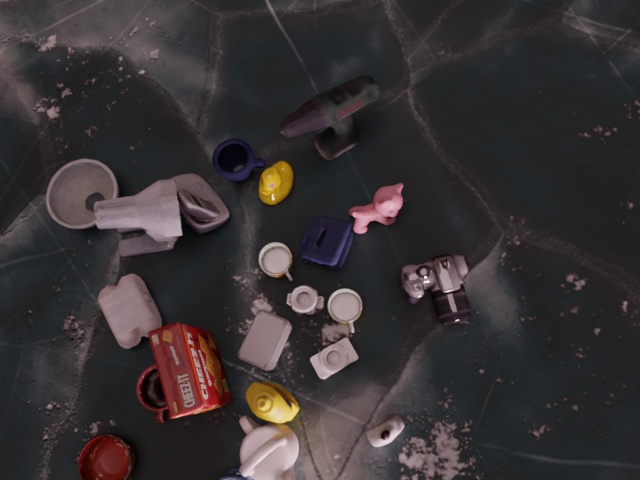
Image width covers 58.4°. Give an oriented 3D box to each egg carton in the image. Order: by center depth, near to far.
[{"bbox_3d":[-0.411,0.153,1.245,0.107,0.069,0.150,-32,76,-3],"label":"egg carton"}]

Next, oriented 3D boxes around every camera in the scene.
[{"bbox_3d":[0.248,0.107,1.183,0.143,0.101,0.137,-15,75,1],"label":"camera"}]

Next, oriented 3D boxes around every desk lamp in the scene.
[{"bbox_3d":[-0.369,-0.042,1.215,0.203,0.213,0.118,-12,75,2],"label":"desk lamp"}]

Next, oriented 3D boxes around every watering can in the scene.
[{"bbox_3d":[-0.095,0.411,1.090,0.172,0.194,0.101,27,80,11],"label":"watering can"}]

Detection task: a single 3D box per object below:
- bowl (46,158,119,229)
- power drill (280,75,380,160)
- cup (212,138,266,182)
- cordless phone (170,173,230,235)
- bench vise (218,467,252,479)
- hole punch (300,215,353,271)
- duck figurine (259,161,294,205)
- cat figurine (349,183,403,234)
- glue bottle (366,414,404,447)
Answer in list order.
[{"bbox_3d":[-0.531,-0.097,1.314,0.167,0.075,0.167,-1,76,5],"label":"bowl"},{"bbox_3d":[0.025,-0.255,1.235,0.229,0.208,0.075,-34,76,-4],"label":"power drill"},{"bbox_3d":[-0.174,-0.169,1.290,0.117,0.095,0.092,8,77,7],"label":"cup"},{"bbox_3d":[-0.280,-0.095,1.235,0.094,0.185,0.147,-41,76,-5],"label":"cordless phone"},{"bbox_3d":[-0.162,0.539,1.051,0.121,0.220,0.207,-15,75,2],"label":"bench vise"},{"bbox_3d":[0.011,0.004,1.234,0.101,0.091,0.109,19,79,9],"label":"hole punch"},{"bbox_3d":[-0.103,-0.137,1.281,0.077,0.086,0.105,28,80,11],"label":"duck figurine"},{"bbox_3d":[0.124,-0.072,1.229,0.128,0.118,0.067,-20,75,0],"label":"cat figurine"},{"bbox_3d":[0.125,0.366,1.093,0.078,0.173,0.037,-33,75,-3],"label":"glue bottle"}]
